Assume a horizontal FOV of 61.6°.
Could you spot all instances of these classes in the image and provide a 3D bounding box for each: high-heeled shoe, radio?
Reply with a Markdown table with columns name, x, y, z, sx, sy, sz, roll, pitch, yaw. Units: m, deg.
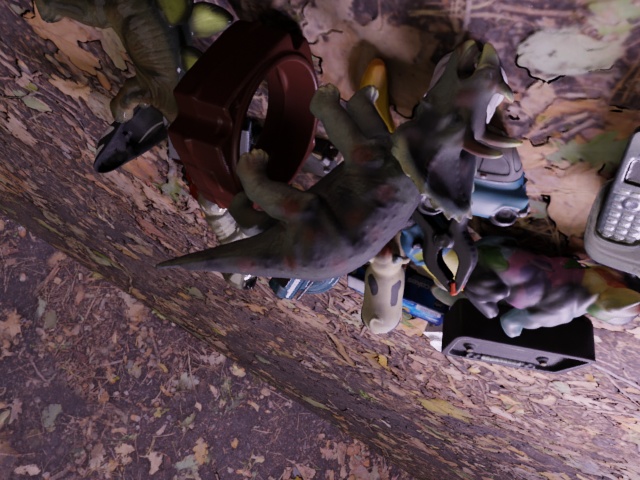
| name | x | y | z | sx | sy | sz | roll | pitch | yaw |
| --- | --- | --- | --- | --- | --- | --- | --- | --- | --- |
| high-heeled shoe | -0.306 | -0.182 | 0.917 | 0.249 | 0.145 | 0.086 | -1 | 143 | 50 |
| radio | 0.327 | 0.168 | 0.915 | 0.230 | 0.073 | 0.131 | 12 | 155 | -1 |

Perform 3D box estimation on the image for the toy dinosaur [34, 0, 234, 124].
| name | x | y | z | sx | sy | sz | roll | pitch | yaw |
| --- | --- | --- | --- | --- | --- | --- | --- | --- | --- |
| toy dinosaur | -0.222 | -0.291 | 0.640 | 0.199 | 0.105 | 0.470 | -6 | 134 | 21 |

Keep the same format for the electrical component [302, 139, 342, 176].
| name | x | y | z | sx | sy | sz | roll | pitch | yaw |
| --- | --- | --- | --- | --- | --- | --- | --- | --- | --- |
| electrical component | -0.016 | -0.127 | 0.830 | 0.102 | 0.045 | 0.078 | 20 | 152 | 20 |

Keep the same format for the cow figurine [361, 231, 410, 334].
| name | x | y | z | sx | sy | sz | roll | pitch | yaw |
| --- | --- | --- | --- | --- | --- | --- | --- | --- | --- |
| cow figurine | 0.110 | 0.068 | 0.929 | 0.086 | 0.194 | 0.127 | 7 | -167 | 12 |

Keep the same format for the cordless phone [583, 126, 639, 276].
| name | x | y | z | sx | sy | sz | roll | pitch | yaw |
| --- | --- | --- | --- | --- | --- | --- | --- | --- | --- |
| cordless phone | 0.365 | -0.040 | 0.547 | 0.147 | 0.089 | 0.184 | 18 | 149 | 24 |

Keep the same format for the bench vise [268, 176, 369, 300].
| name | x | y | z | sx | sy | sz | roll | pitch | yaw |
| --- | --- | --- | --- | --- | --- | --- | --- | --- | --- |
| bench vise | 0.007 | 0.002 | 0.942 | 0.129 | 0.223 | 0.240 | 25 | -175 | 20 |

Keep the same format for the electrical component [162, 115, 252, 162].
| name | x | y | z | sx | sy | sz | roll | pitch | yaw |
| --- | --- | --- | --- | --- | --- | --- | --- | --- | --- |
| electrical component | -0.176 | -0.170 | 0.850 | 0.134 | 0.058 | 0.114 | 7 | 141 | -2 |

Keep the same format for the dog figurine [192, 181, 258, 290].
| name | x | y | z | sx | sy | sz | roll | pitch | yaw |
| --- | --- | --- | --- | --- | --- | --- | --- | --- | --- |
| dog figurine | -0.162 | -0.015 | 0.929 | 0.172 | 0.121 | 0.190 | 30 | 115 | 4 |

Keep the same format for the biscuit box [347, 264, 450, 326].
| name | x | y | z | sx | sy | sz | roll | pitch | yaw |
| --- | --- | --- | --- | --- | --- | --- | --- | --- | --- |
| biscuit box | 0.155 | 0.093 | 1.041 | 0.203 | 0.063 | 0.059 | 22 | 153 | 15 |

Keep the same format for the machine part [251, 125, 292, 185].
| name | x | y | z | sx | sy | sz | roll | pitch | yaw |
| --- | --- | --- | --- | --- | --- | --- | --- | --- | --- |
| machine part | -0.084 | -0.132 | 0.905 | 0.084 | 0.039 | 0.138 | 29 | 158 | 20 |

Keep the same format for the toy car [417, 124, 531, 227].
| name | x | y | z | sx | sy | sz | roll | pitch | yaw |
| --- | --- | --- | --- | --- | --- | --- | --- | --- | --- |
| toy car | 0.178 | -0.087 | 0.638 | 0.162 | 0.109 | 0.102 | 14 | 132 | 6 |

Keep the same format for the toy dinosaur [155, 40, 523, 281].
| name | x | y | z | sx | sy | sz | roll | pitch | yaw |
| --- | --- | --- | --- | --- | --- | --- | --- | --- | --- |
| toy dinosaur | 0.020 | -0.035 | 0.566 | 0.192 | 0.405 | 0.131 | 52 | -166 | 16 |

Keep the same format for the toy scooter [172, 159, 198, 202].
| name | x | y | z | sx | sy | sz | roll | pitch | yaw |
| --- | --- | --- | --- | --- | --- | --- | --- | --- | --- |
| toy scooter | -0.226 | -0.132 | 1.010 | 0.135 | 0.075 | 0.183 | 29 | 152 | 0 |

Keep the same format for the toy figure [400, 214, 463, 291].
| name | x | y | z | sx | sy | sz | roll | pitch | yaw |
| --- | --- | --- | --- | --- | --- | --- | --- | --- | --- |
| toy figure | 0.188 | 0.015 | 0.840 | 0.180 | 0.082 | 0.089 | 45 | 153 | -24 |

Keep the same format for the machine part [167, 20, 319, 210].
| name | x | y | z | sx | sy | sz | roll | pitch | yaw |
| --- | --- | --- | --- | --- | --- | --- | --- | --- | --- |
| machine part | -0.081 | -0.147 | 0.673 | 0.087 | 0.201 | 0.200 | 20 | 153 | 22 |

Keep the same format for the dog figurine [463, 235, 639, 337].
| name | x | y | z | sx | sy | sz | roll | pitch | yaw |
| --- | --- | --- | --- | --- | --- | --- | --- | --- | --- |
| dog figurine | 0.328 | 0.054 | 0.739 | 0.191 | 0.108 | 0.219 | 40 | 149 | -16 |
